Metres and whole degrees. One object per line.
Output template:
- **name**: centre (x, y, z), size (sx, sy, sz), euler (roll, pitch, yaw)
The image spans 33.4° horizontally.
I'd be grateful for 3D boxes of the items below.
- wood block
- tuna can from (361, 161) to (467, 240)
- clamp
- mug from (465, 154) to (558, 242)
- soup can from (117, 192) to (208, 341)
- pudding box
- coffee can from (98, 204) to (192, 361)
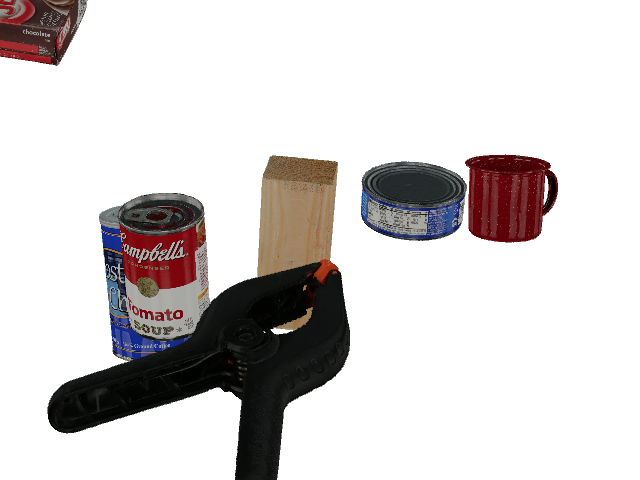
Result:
- **wood block**: centre (-0.032, 0.004, 1.383), size (0.090, 0.206, 0.090), euler (6, 24, 3)
- **tuna can**: centre (0.076, -0.033, 0.876), size (0.086, 0.034, 0.086), euler (2, 27, -1)
- **clamp**: centre (-0.032, 0.067, 0.521), size (0.120, 0.039, 0.171), euler (32, 47, 28)
- **mug**: centre (0.217, -0.048, 1.192), size (0.117, 0.081, 0.093), euler (-10, 19, -30)
- **soup can**: centre (-0.125, 0.021, 0.861), size (0.068, 0.102, 0.068), euler (0, 29, 0)
- **pudding box**: centre (-0.246, -0.190, 0.877), size (0.090, 0.039, 0.113), euler (9, 35, -3)
- **coffee can**: centre (-0.162, 0.039, 1.062), size (0.103, 0.140, 0.103), euler (-3, 14, 0)
